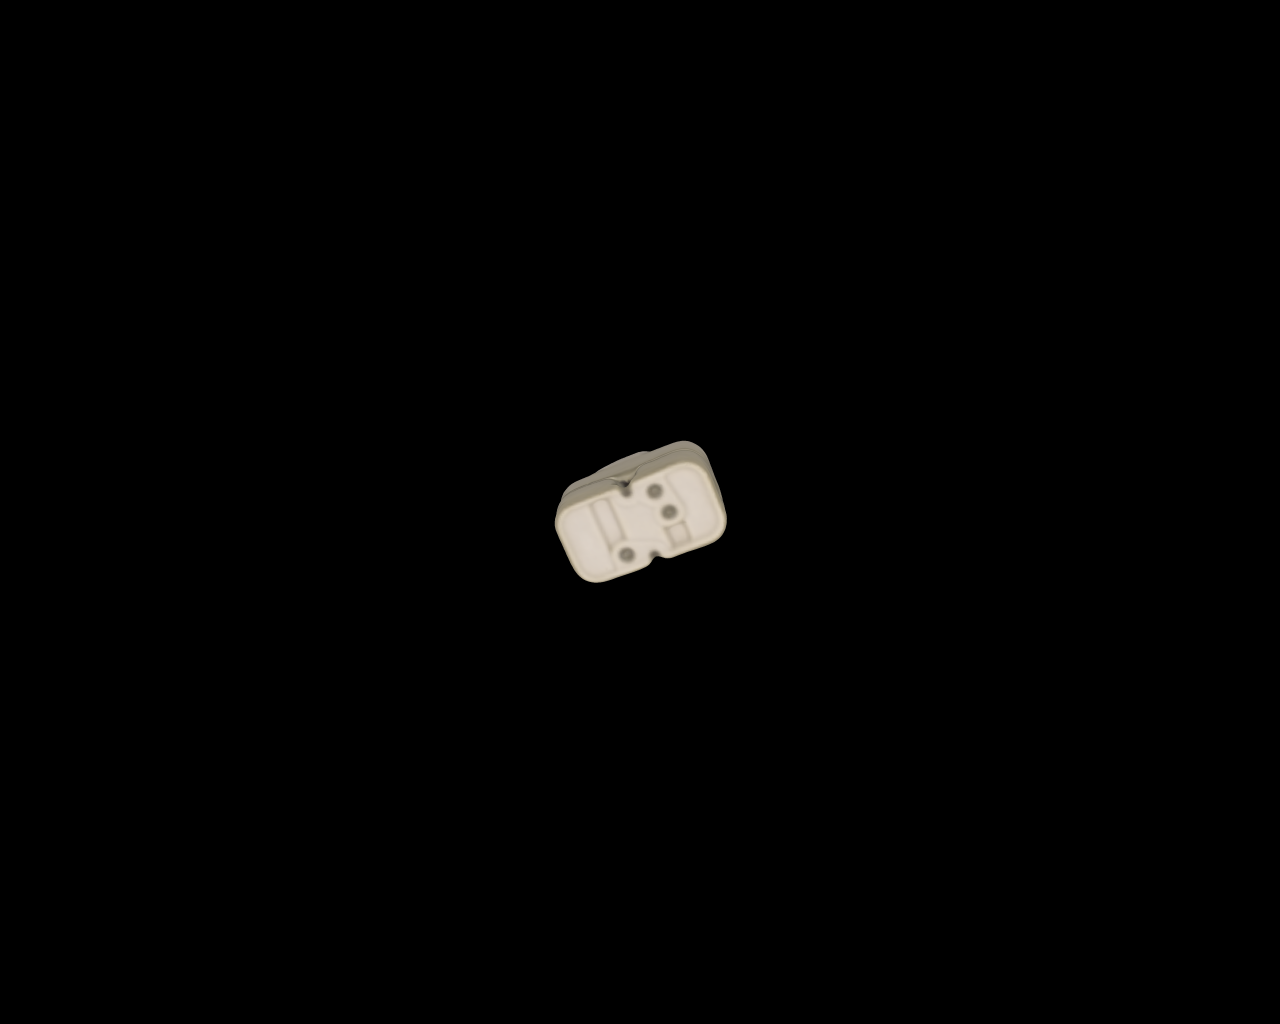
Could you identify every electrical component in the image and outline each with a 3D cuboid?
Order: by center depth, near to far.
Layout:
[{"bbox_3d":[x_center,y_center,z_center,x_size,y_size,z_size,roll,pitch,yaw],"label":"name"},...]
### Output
[{"bbox_3d":[0.001,-0.003,0.650,0.095,0.053,0.059,-21,18,7],"label":"electrical component"}]
